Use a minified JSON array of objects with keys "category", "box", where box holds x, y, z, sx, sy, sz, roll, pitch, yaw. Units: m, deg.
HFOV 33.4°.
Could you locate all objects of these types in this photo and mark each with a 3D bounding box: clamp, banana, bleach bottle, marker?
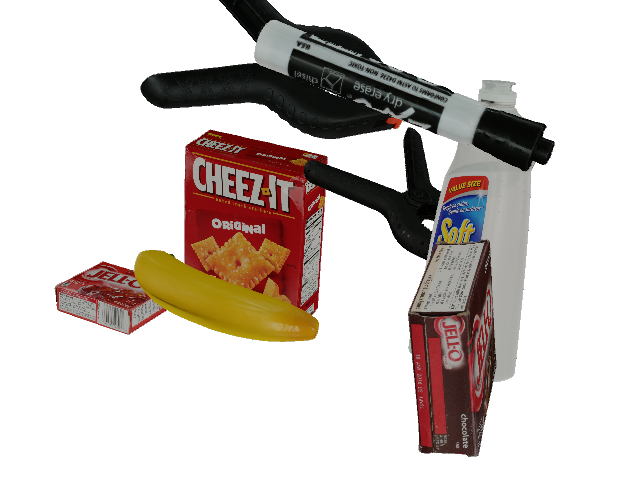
[{"category":"clamp","box":[-0.023,-0.123,0.699,0.171,0.120,0.039,14,-20,-11]},{"category":"clamp","box":[0.090,-0.038,1.157,0.164,0.210,0.036,-16,-37,-29]},{"category":"banana","box":[-0.088,0.038,0.817,0.069,0.037,0.198,-14,26,-39]},{"category":"bleach bottle","box":[0.133,-0.011,0.912,0.068,0.251,0.103,-3,15,-29]},{"category":"marker","box":[0.031,-0.055,0.409,0.121,0.020,0.020,24,6,14]}]

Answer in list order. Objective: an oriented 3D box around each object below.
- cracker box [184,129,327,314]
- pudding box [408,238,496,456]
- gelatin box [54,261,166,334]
[{"category":"cracker box","box":[-0.084,-0.012,1.313,0.164,0.214,0.072,14,29,20]},{"category":"pudding box","box":[0.080,0.060,0.632,0.039,0.090,0.113,0,21,13]},{"category":"gelatin box","box":[-0.197,0.053,1.026,0.089,0.030,0.073,16,25,24]}]
